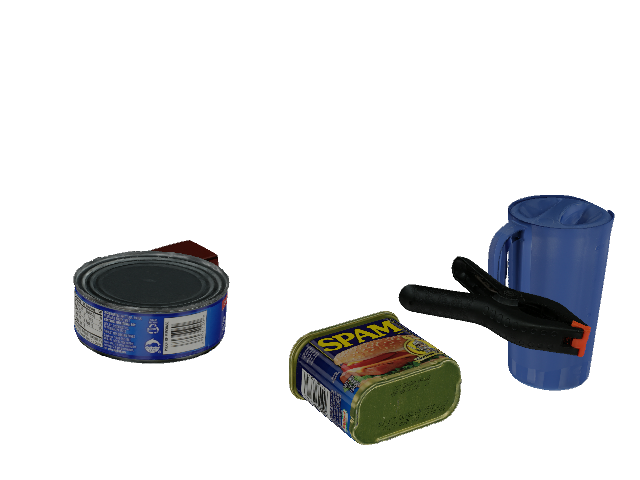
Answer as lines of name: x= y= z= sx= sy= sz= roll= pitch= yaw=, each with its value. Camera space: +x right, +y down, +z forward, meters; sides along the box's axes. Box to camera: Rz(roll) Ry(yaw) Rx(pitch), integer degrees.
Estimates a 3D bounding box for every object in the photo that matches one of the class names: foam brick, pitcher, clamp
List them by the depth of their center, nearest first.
foam brick: x=-0.139 y=0.038 z=0.987 sx=0.078 sy=0.051 sz=0.053 roll=-17 pitch=26 yaw=-31
clamp: x=0.170 y=0.060 z=0.996 sx=0.172 sy=0.039 sz=0.120 roll=20 pitch=31 yaw=20
pitcher: x=0.297 y=0.071 z=1.396 sx=0.149 sy=0.243 sz=0.144 roll=5 pitch=21 yaw=14

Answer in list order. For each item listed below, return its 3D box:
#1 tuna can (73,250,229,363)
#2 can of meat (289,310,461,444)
tuna can: x=-0.094 y=0.036 z=0.597 sx=0.086 sy=0.034 sz=0.086 roll=4 pitch=20 yaw=-2
can of meat: x=0.041 y=0.101 z=0.789 sx=0.101 sy=0.057 sz=0.084 roll=-13 pitch=27 yaw=-30
